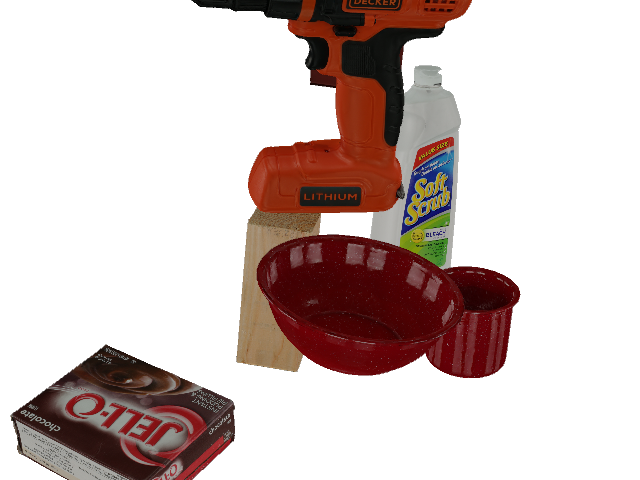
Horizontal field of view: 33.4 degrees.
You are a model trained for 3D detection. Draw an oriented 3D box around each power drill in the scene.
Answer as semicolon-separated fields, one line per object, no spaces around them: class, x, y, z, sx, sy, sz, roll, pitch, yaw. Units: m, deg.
power drill;-0.003;-0.106;0.688;0.184;0.188;0.057;1;39;-9

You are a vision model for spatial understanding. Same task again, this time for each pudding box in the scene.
pudding box;-0.125;0.120;0.682;0.114;0.039;0.089;17;34;28

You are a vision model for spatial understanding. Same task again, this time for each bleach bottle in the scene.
bleach bottle;0.105;-0.070;1.201;0.102;0.251;0.068;-8;22;-25

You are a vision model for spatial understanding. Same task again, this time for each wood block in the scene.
wood block;-0.058;0.064;1.474;0.090;0.206;0.090;8;21;5

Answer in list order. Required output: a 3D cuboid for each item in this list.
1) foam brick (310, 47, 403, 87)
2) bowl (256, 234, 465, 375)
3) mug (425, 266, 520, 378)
foam brick;0.033;-0.164;0.965;0.078;0.051;0.053;9;19;9
bowl;0.027;0.056;0.828;0.162;0.055;0.162;7;27;-4
mug;0.145;0.077;1.069;0.093;0.081;0.117;-4;27;-10
